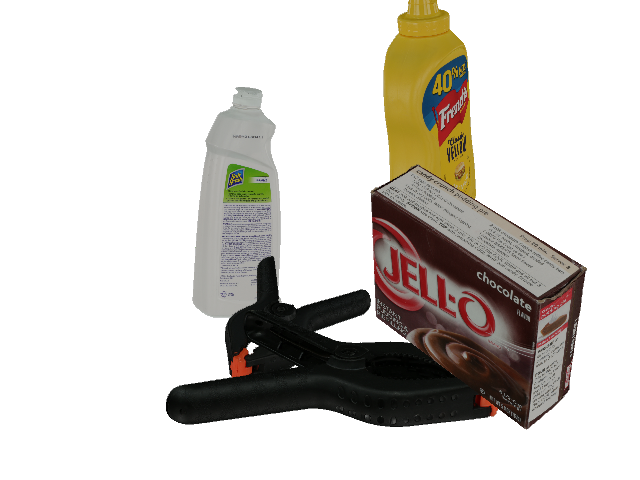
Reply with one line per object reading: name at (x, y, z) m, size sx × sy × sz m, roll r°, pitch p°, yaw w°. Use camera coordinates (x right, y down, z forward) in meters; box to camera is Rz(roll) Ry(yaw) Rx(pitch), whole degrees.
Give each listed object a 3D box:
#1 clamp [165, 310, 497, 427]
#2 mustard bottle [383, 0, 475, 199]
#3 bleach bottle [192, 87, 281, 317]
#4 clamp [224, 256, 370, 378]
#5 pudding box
clamp at (0.016, 0.089, 0.733) m, size 0.210 × 0.036 × 0.164 m, roll 3°, pitch 18°, yaw 8°
mustard bottle at (0.088, -0.110, 0.871) m, size 0.058 × 0.191 × 0.096 m, roll 11°, pitch 30°, yaw 35°
bleach bottle at (-0.084, -0.043, 1.182) m, size 0.102 × 0.251 × 0.068 m, roll -3°, pitch 19°, yaw -30°
clamp at (-0.044, 0.071, 1.002) m, size 0.120 × 0.039 × 0.171 m, roll 20°, pitch 33°, yaw 29°
pudding box at (0.075, 0.026, 0.533) m, size 0.039 × 0.090 × 0.114 m, roll -34°, pitch 49°, yaw -28°
